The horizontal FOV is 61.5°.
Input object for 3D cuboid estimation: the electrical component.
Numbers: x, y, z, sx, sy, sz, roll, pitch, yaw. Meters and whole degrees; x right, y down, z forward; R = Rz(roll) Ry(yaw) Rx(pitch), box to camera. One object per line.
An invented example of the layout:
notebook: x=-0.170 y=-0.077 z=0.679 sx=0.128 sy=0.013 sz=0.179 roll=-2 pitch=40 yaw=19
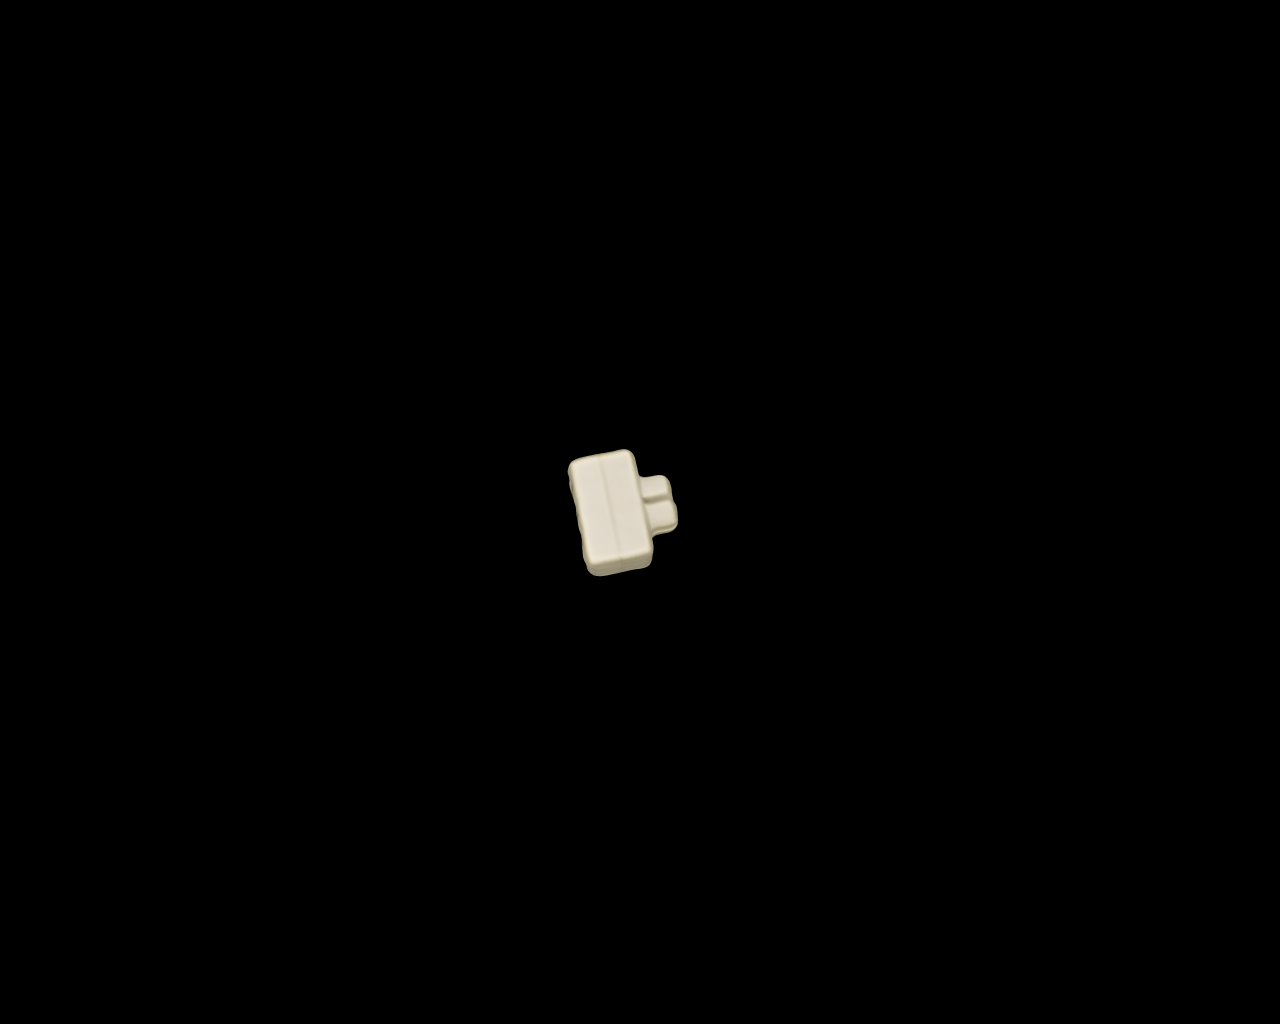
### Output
electrical component: x=0.001 y=-0.003 z=0.650 sx=0.077 sy=0.066 sz=0.047 roll=-11 pitch=-11 yaw=-2
